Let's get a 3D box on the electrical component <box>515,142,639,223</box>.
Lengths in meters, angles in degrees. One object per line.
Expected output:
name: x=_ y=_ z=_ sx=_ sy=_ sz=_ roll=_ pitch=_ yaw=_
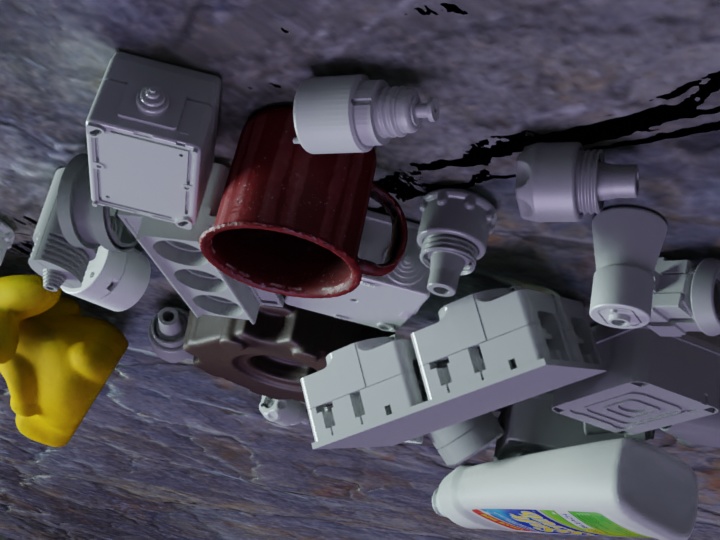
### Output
electrical component: x=0.116 y=-0.047 z=0.572 sx=0.062 sy=0.043 sz=0.043 roll=1 pitch=154 yaw=21

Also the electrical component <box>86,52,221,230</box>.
electrical component: x=-0.113 y=-0.078 z=0.600 sx=0.062 sy=0.061 sz=0.096 roll=14 pitch=149 yaw=-3

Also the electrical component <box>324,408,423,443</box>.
electrical component: x=0.013 y=0.138 z=1.012 sx=0.099 sy=0.064 sz=0.099 roll=10 pitch=156 yaw=5

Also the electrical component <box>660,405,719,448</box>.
electrical component: x=0.275 y=0.120 z=0.864 sx=0.077 sy=0.044 sz=0.079 roll=12 pitch=154 yaw=-7

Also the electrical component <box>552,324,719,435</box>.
electrical component: x=0.202 y=0.076 z=0.789 sx=0.078 sy=0.057 sz=0.113 roll=20 pitch=155 yaw=-18

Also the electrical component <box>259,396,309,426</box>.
electrical component: x=-0.073 y=0.145 z=1.109 sx=0.035 sy=0.035 sz=0.061 roll=-8 pitch=152 yaw=38

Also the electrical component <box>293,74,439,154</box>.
electrical component: x=0.002 y=-0.081 z=0.554 sx=0.078 sy=0.040 sz=0.040 roll=1 pitch=154 yaw=24

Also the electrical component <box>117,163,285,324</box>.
electrical component: x=-0.099 y=-0.018 z=0.715 sx=0.079 sy=0.063 sz=0.121 roll=6 pitch=156 yaw=13

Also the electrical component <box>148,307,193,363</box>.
electrical component: x=-0.162 y=0.052 z=0.931 sx=0.043 sy=0.043 sz=0.062 roll=11 pitch=154 yaw=3

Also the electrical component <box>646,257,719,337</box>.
electrical component: x=0.205 y=0.017 z=0.671 sx=0.055 sy=0.048 sz=0.066 roll=-3 pitch=154 yaw=47

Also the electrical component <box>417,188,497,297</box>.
electrical component: x=0.055 y=-0.015 z=0.649 sx=0.048 sy=0.062 sz=0.048 roll=12 pitch=156 yaw=5

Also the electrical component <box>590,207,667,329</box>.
electrical component: x=0.156 y=0.001 z=0.633 sx=0.044 sy=0.065 sz=0.044 roll=10 pitch=157 yaw=4

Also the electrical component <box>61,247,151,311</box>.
electrical component: x=-0.193 y=0.001 z=0.817 sx=0.055 sy=0.055 sz=0.047 roll=-6 pitch=154 yaw=35

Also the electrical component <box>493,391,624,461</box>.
electrical component: x=0.181 y=0.150 z=0.969 sx=0.109 sy=0.056 sz=0.108 roll=11 pitch=157 yaw=4

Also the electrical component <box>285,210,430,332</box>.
electrical component: x=0.000 y=0.000 z=0.726 sx=0.100 sy=0.048 sz=0.099 roll=15 pitch=157 yaw=-9

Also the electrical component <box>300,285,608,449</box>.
electrical component: x=0.063 y=0.070 z=0.761 sx=0.186 sy=0.060 sz=0.105 roll=-24 pitch=161 yaw=29

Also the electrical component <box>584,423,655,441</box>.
electrical component: x=0.216 y=0.117 z=0.892 sx=0.055 sy=0.045 sz=0.045 roll=3 pitch=155 yaw=19

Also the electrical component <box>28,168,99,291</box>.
electrical component: x=-0.197 y=-0.024 z=0.728 sx=0.043 sy=0.081 sz=0.043 roll=10 pitch=157 yaw=4

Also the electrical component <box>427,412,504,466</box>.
electrical component: x=0.084 y=0.133 z=0.974 sx=0.052 sy=0.073 sz=0.138 roll=-32 pitch=170 yaw=-6

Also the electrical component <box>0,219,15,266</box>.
electrical component: x=-0.298 y=-0.011 z=0.829 sx=0.048 sy=0.062 sz=0.048 roll=10 pitch=157 yaw=4
